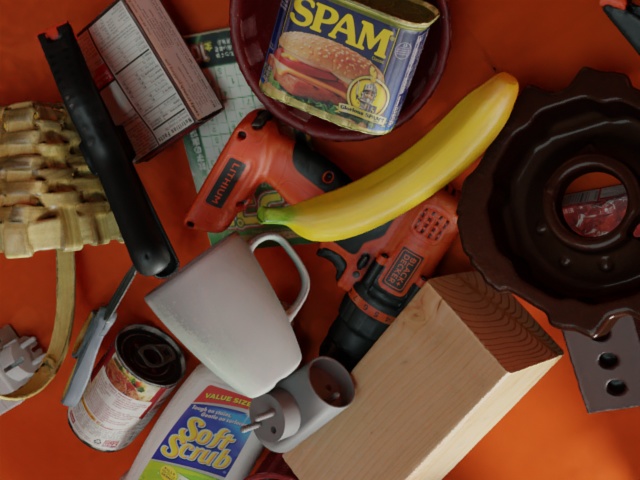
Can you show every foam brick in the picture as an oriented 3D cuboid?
[{"bbox_3d":[0.212,0.077,0.778,0.053,0.051,0.078,-14,105,25],"label":"foam brick"}]

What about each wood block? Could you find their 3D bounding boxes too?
[{"bbox_3d":[0.074,0.127,0.817,0.091,0.090,0.206,51,122,24],"label":"wood block"}]

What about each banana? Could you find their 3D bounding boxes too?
[{"bbox_3d":[0.055,-0.046,0.725,0.198,0.069,0.037,-30,68,18],"label":"banana"}]

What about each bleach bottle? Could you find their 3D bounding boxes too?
[{"bbox_3d":[-0.091,0.151,0.921,0.102,0.068,0.251,30,116,6],"label":"bleach bottle"}]

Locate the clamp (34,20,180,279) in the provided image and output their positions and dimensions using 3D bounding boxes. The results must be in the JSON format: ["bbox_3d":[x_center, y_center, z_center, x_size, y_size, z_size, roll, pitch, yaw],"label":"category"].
[{"bbox_3d":[-0.153,-0.061,0.778,0.036,0.165,0.210,-24,96,-7],"label":"clamp"}]

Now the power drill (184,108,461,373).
[{"bbox_3d":[-0.005,0.001,0.815,0.187,0.057,0.185,30,111,-3],"label":"power drill"}]

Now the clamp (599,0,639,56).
[{"bbox_3d":[0.263,-0.126,0.683,0.172,0.039,0.120,13,111,23],"label":"clamp"}]

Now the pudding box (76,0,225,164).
[{"bbox_3d":[-0.137,-0.126,0.824,0.090,0.039,0.113,-25,100,43],"label":"pudding box"}]

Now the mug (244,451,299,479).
[{"bbox_3d":[-0.010,0.223,0.904,0.093,0.081,0.117,-29,100,32],"label":"mug"}]

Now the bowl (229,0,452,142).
[{"bbox_3d":[0.019,-0.154,0.756,0.162,0.055,0.162,8,113,18],"label":"bowl"}]

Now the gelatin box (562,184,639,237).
[{"bbox_3d":[0.213,-0.001,0.758,0.089,0.030,0.073,-11,107,25],"label":"gelatin box"}]

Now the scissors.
[{"bbox_3d":[-0.184,0.084,0.877,0.016,0.096,0.202,19,160,-16],"label":"scissors"}]

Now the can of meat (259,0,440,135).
[{"bbox_3d":[0.016,-0.126,0.704,0.102,0.057,0.084,24,120,10],"label":"can of meat"}]

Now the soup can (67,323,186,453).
[{"bbox_3d":[-0.171,0.132,0.940,0.068,0.068,0.102,40,120,2],"label":"soup can"}]
